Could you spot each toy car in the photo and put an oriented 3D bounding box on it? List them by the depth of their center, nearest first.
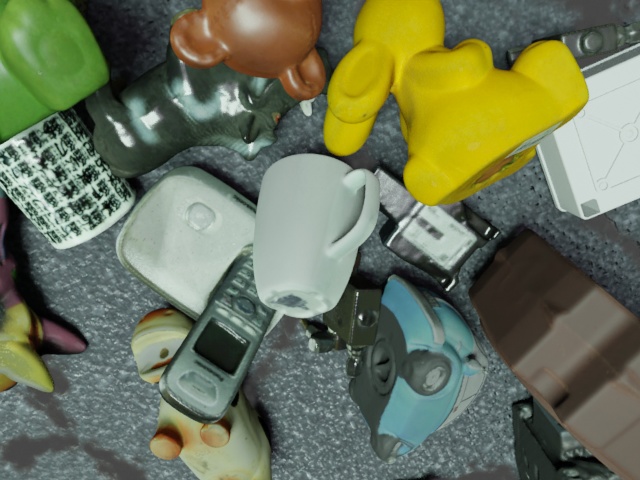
[{"bbox_3d":[0.093,0.116,0.474,0.103,0.109,0.161,3,115,-18],"label":"toy car"}]

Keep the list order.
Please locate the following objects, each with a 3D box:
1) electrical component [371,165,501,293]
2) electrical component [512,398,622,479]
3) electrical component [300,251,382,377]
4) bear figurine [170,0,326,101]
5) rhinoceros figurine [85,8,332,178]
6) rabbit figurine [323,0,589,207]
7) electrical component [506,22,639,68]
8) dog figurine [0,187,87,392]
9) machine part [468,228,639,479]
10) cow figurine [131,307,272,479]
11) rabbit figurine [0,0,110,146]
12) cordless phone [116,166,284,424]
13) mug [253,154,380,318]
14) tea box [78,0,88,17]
[{"bbox_3d":[0.085,-0.018,0.461,0.119,0.048,0.075,34,102,-6],"label":"electrical component"},{"bbox_3d":[0.223,0.210,0.489,0.058,0.115,0.134,-8,105,-2],"label":"electrical component"},{"bbox_3d":[0.016,0.059,0.476,0.045,0.078,0.102,2,110,-21],"label":"electrical component"},{"bbox_3d":[-0.026,-0.201,0.340,0.120,0.132,0.196,13,64,-26],"label":"bear figurine"},{"bbox_3d":[-0.083,-0.110,0.412,0.190,0.073,0.112,-23,90,-7],"label":"rhinoceros figurine"},{"bbox_3d":[0.077,-0.114,0.406,0.162,0.122,0.173,-26,80,-6],"label":"rabbit figurine"},{"bbox_3d":[0.197,-0.150,0.416,0.094,0.063,0.021,-10,105,4],"label":"electrical component"},{"bbox_3d":[-0.285,0.028,0.452,0.219,0.108,0.191,43,99,-15],"label":"dog figurine"},{"bbox_3d":[0.221,0.095,0.412,0.201,0.201,0.087,37,107,-9],"label":"machine part"},{"bbox_3d":[-0.102,0.139,0.481,0.085,0.127,0.194,-19,119,6],"label":"cow figurine"},{"bbox_3d":[-0.205,-0.149,0.303,0.121,0.159,0.170,-27,119,5],"label":"rabbit figurine"},{"bbox_3d":[-0.098,0.039,0.404,0.146,0.184,0.088,37,123,-9],"label":"cordless phone"},{"bbox_3d":[-0.001,-0.001,0.395,0.110,0.107,0.080,-17,142,37],"label":"mug"},{"bbox_3d":[-0.273,-0.190,0.407,0.170,0.068,0.098,13,106,-4],"label":"tea box"}]
